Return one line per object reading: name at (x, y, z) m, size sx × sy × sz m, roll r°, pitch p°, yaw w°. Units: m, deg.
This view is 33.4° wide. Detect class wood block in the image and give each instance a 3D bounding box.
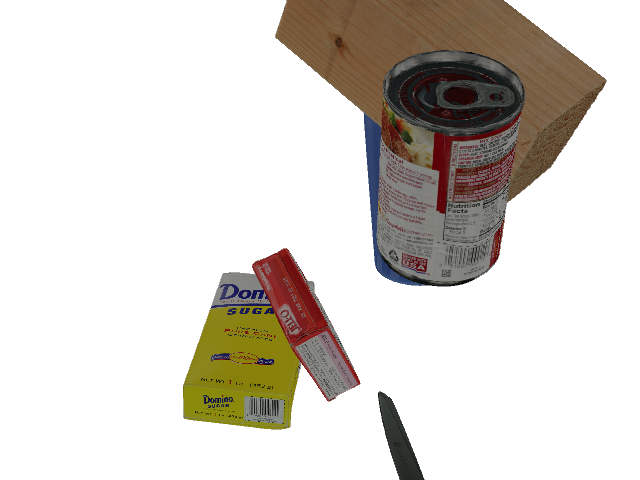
wood block at (0.079, -0.127, 0.744) m, size 0.090 × 0.206 × 0.091 m, roll -36°, pitch -19°, yaw -38°

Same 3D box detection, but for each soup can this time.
soup can at (0.064, -0.035, 0.541) m, size 0.068 × 0.102 × 0.068 m, roll 0°, pitch 42°, yaw 0°

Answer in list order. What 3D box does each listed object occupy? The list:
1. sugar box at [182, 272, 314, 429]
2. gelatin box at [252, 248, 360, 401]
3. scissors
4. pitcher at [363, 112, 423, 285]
sugar box at (-0.061, 0.095, 0.968) m, size 0.093 × 0.048 × 0.176 m, roll 6°, pitch 34°, yaw 3°
gelatin box at (-0.010, 0.058, 0.726) m, size 0.030 × 0.073 × 0.089 m, roll -29°, pitch -37°, yaw 0°
scissors at (0.076, 0.155, 0.598) m, size 0.096 × 0.016 × 0.201 m, roll 7°, pitch 32°, yaw 2°
pitcher at (0.122, -0.080, 1.242) m, size 0.149 × 0.243 × 0.145 m, roll -5°, pitch 22°, yaw -7°
